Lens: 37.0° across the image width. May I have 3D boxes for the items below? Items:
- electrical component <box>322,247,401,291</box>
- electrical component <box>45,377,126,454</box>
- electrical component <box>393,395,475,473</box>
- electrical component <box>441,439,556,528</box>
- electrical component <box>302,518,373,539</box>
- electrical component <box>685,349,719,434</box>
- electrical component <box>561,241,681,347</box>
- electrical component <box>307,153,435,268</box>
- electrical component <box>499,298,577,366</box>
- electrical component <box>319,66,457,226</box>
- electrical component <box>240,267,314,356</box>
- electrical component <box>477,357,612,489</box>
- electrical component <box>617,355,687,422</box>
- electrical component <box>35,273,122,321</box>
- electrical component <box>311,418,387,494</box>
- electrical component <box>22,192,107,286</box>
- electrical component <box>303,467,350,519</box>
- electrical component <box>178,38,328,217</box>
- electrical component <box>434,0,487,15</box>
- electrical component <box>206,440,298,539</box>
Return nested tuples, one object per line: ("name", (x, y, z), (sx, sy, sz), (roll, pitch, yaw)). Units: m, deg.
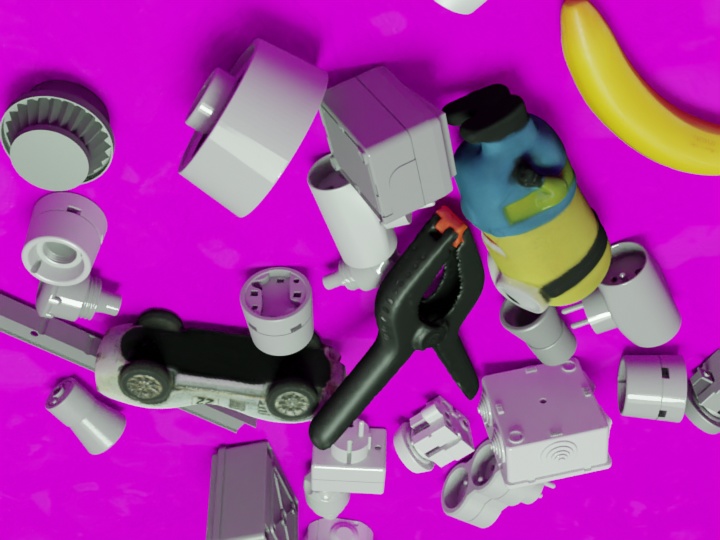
("electrical component", (0.000, 0.000, 0.813), (0.061, 0.035, 0.035), (-21, 130, 25))
("electrical component", (-0.243, 0.125, 0.942), (0.044, 0.044, 0.065), (-25, 123, 24))
("electrical component", (0.063, 0.148, 0.947), (0.055, 0.048, 0.066), (-34, 125, 21))
("electrical component", (0.143, 0.189, 0.978), (0.074, 0.052, 0.138), (25, 130, -21))
("electrical component", (-0.023, 0.291, 1.086), (0.080, 0.051, 0.080), (1, 134, 1))
("electrical component", (0.300, 0.103, 0.894), (0.066, 0.048, 0.055), (25, 123, -21))
("electrical component", (0.195, 0.025, 0.822), (0.079, 0.044, 0.077), (-21, 130, 22))
("electrical component", (0.012, -0.046, 0.761), (0.079, 0.043, 0.077), (-12, 132, 13))
("electrical component", (0.144, 0.046, 0.848), (0.044, 0.044, 0.065), (-23, 134, 23))
("electrical component", (0.015, -0.087, 0.697), (0.061, 0.096, 0.061), (-26, 134, -11))
("electrical component", (-0.063, 0.033, 0.835), (0.055, 0.055, 0.047), (-1, 138, 4))
("electrical component", (0.150, 0.122, 0.880), (0.100, 0.099, 0.048), (-11, 130, -2))
("electrical component", (0.239, 0.096, 0.883), (0.047, 0.055, 0.055), (3, 134, 5))
("electrical component", (-0.218, 0.019, 0.836), (0.062, 0.048, 0.048), (17, 133, -23))
("electrical component", (-0.009, 0.157, 0.958), (0.066, 0.047, 0.076), (3, 134, 0))
("electrical component", (-0.219, -0.022, 0.793), (0.055, 0.047, 0.055), (1, 134, 1))
("electrical component", (-0.030, 0.212, 1.015), (0.043, 0.043, 0.062), (-1, 135, 3))
("electrical component", (-0.074, -0.094, 0.677), (0.060, 0.108, 0.108), (30, 128, -17))
("electrical component", (0.054, -0.197, 0.612), (0.079, 0.043, 0.077), (23, 131, -19))
("electrical component", (-0.096, 0.233, 0.993), (0.056, 0.108, 0.108), (-12, 133, 8))
